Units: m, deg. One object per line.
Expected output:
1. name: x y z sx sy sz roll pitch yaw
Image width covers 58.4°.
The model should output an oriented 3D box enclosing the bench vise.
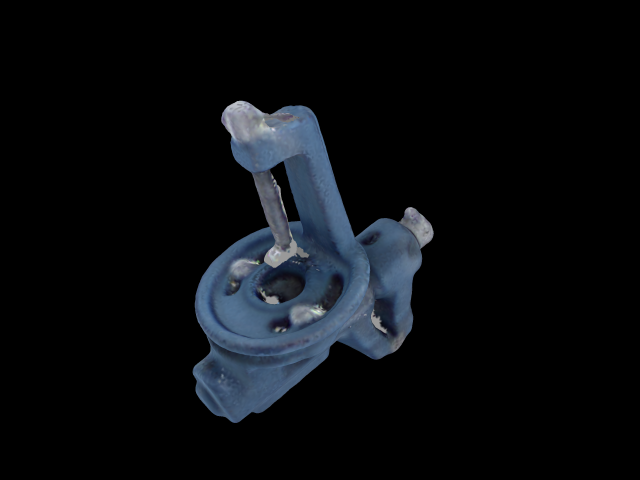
1. bench vise: -0.006 -0.002 0.406 0.121 0.220 0.208 17 34 28
